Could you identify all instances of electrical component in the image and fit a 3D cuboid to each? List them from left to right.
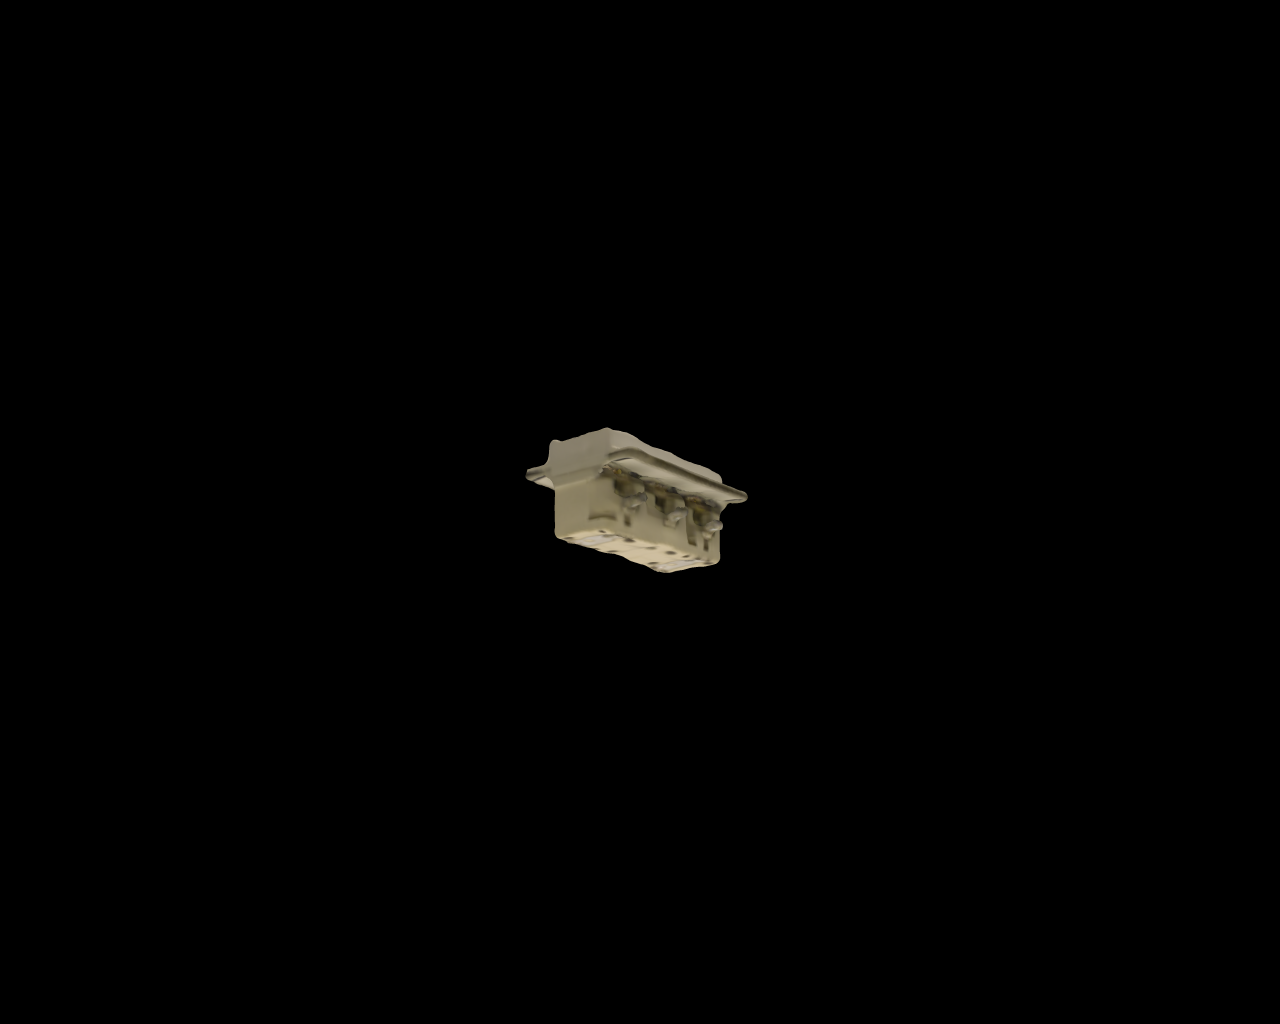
[{"bbox_3d":[0.001,-0.003,0.650,0.078,0.063,0.121,-11,-19,34],"label":"electrical component"}]
